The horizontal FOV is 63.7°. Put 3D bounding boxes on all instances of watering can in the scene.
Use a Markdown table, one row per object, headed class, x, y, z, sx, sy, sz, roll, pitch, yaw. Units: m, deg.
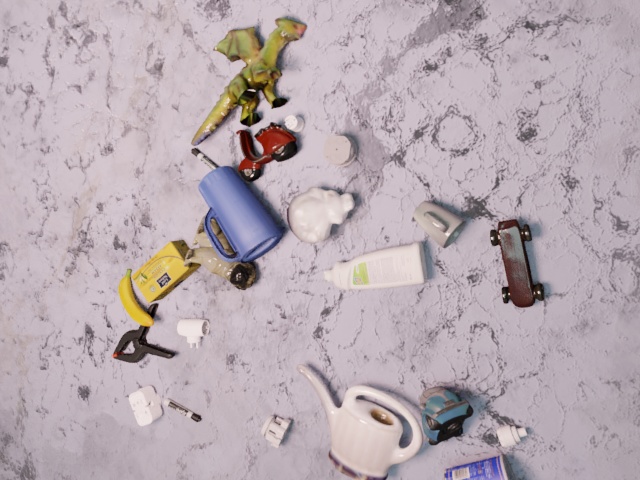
| class | x | y | z | sx | sy | sz | roll | pitch | yaw |
| --- | --- | --- | --- | --- | --- | --- | --- | --- | --- |
| watering can | 0.077 | 0.454 | 1.267 | 0.349 | 0.104 | 0.223 | 19 | 99 | 21 |

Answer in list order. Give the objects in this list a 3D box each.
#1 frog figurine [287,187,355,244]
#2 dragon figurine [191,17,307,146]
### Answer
| class | x | y | z | sx | sy | sz | roll | pitch | yaw |
| --- | --- | --- | --- | --- | --- | --- | --- | --- | --- |
| frog figurine | 0.004 | -0.064 | 1.265 | 0.158 | 0.121 | 0.139 | -11 | 70 | 30 |
| dragon figurine | -0.208 | -0.437 | 1.347 | 0.408 | 0.121 | 0.247 | -27 | 67 | 16 |
